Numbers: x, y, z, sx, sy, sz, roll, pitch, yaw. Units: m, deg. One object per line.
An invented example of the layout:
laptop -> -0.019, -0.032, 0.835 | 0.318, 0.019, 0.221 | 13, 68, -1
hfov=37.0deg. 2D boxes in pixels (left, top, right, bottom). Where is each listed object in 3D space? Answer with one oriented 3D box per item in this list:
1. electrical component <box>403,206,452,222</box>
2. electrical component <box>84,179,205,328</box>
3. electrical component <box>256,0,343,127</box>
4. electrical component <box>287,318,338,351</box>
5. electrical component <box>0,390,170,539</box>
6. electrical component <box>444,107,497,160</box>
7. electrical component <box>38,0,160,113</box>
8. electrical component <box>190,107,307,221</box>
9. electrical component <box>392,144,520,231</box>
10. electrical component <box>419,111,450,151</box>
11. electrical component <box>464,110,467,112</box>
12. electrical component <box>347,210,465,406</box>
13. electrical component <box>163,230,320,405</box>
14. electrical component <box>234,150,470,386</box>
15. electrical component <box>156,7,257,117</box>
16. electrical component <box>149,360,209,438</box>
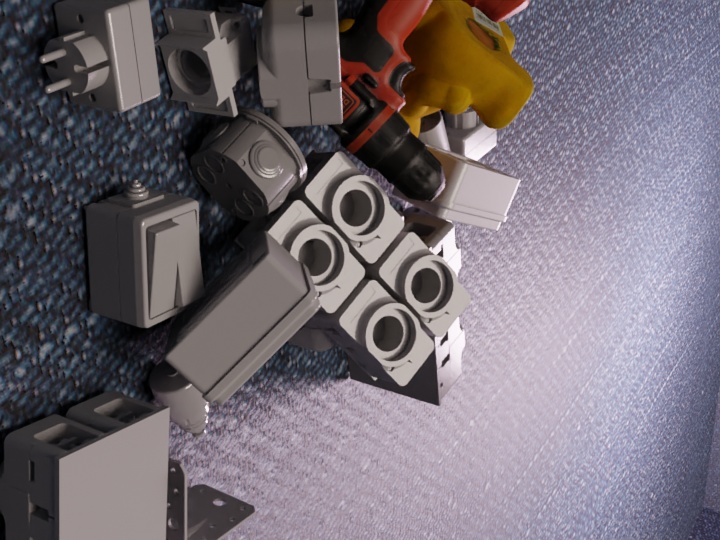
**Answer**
electrical component -> 0.068, -0.029, 1.141 | 0.078, 0.058, 0.057 | -47, 137, -42
electrical component -> -0.149, -0.015, 0.753 | 0.062, 0.061, 0.096 | -29, 127, -54
electrical component -> -0.045, -0.153, 0.796 | 0.095, 0.059, 0.053 | 88, -2, -52
electrical component -> -0.030, 0.030, 0.994 | 0.095, 0.054, 0.059 | -43, 138, -45
electrical component -> -0.196, 0.190, 0.763 | 0.105, 0.060, 0.186 | -22, 121, -56
electrical component -> 0.110, -0.159, 1.168 | 0.083, 0.047, 0.075 | -40, 135, -47
electrical component -> -0.171, -0.132, 0.675 | 0.077, 0.047, 0.065 | -38, 134, -48
electrical component -> -0.085, -0.080, 0.821 | 0.051, 0.080, 0.080 | -52, 144, -28
electrical component -> 0.095, -0.083, 1.072 | 0.113, 0.078, 0.057 | 8, 107, -50
electrical component -> 0.071, -0.126, 1.117 | 0.043, 0.043, 0.081 | -57, 146, -31
electrical component -> 0.075, -0.222, 1.057 | 0.063, 0.079, 0.121 | -3, 106, -38
electrical component -> 0.042, 0.032, 1.070 | 0.060, 0.105, 0.186 | -45, 139, -44
electrical component -> -0.088, 0.032, 0.798 | 0.109, 0.056, 0.108 | -45, -167, 4
electrical component -> 0.000, 0.000, 0.918 | 0.186, 0.060, 0.105 | 47, 72, -24
electrical component -> -0.109, -0.156, 0.783 | 0.063, 0.042, 0.081 | -53, 144, -42
electrical component -> -0.138, 0.103, 0.847 | 0.040, 0.040, 0.078 | -53, 144, -36
